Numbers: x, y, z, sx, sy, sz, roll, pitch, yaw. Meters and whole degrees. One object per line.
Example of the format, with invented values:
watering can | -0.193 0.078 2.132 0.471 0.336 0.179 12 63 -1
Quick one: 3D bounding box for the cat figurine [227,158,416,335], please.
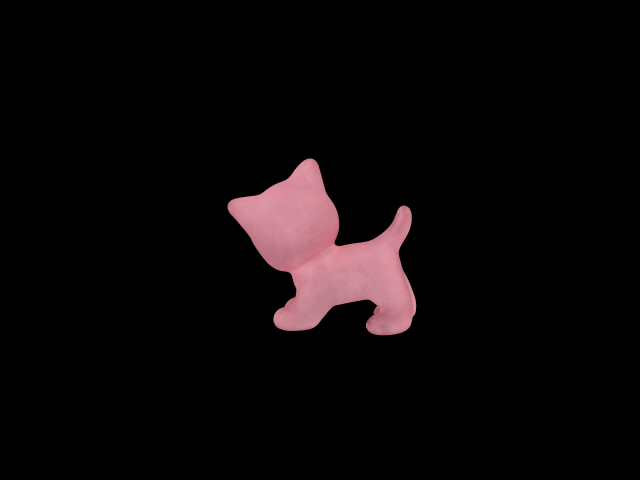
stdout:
cat figurine | 0.004 0.001 0.400 0.127 0.118 0.067 1 5 8
